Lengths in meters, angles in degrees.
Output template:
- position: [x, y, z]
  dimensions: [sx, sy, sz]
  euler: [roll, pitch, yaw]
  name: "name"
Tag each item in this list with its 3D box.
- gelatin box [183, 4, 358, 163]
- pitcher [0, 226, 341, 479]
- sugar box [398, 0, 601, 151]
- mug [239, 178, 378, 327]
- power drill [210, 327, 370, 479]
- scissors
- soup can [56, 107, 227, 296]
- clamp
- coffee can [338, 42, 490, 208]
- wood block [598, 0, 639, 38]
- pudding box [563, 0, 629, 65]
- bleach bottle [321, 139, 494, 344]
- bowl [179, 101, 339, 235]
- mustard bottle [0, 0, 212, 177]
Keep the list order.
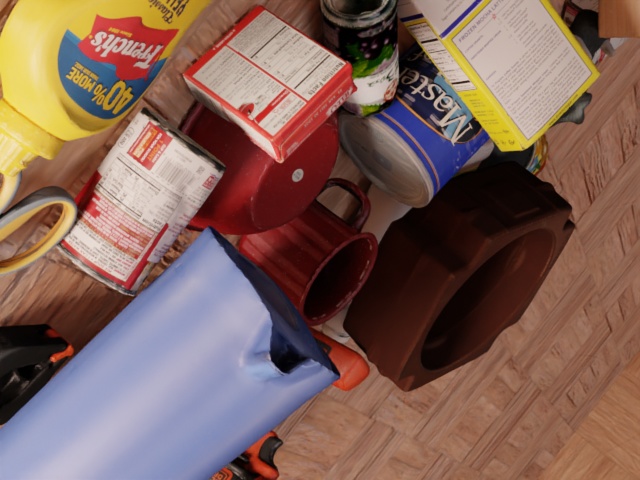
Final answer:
- position: [-0.032, -0.102, 0.692]
  dimensions: [0.073, 0.089, 0.030]
  euler: [-46, 154, -13]
  name: "gelatin box"
- position: [-0.117, 0.112, 0.715]
  dimensions: [0.243, 0.145, 0.149]
  euler: [-41, 157, 1]
  name: "pitcher"
- position: [0.126, -0.162, 0.808]
  dimensions: [0.093, 0.176, 0.048]
  euler: [-45, -164, -14]
  name: "sugar box"
- position: [-0.006, 0.001, 0.878]
  dimensions: [0.117, 0.082, 0.093]
  euler: [-56, 154, 8]
  name: "mug"
- position: [-0.035, 0.172, 0.958]
  dimensions: [0.187, 0.185, 0.057]
  euler: [-55, 158, -17]
  name: "power drill"
- position: [-0.231, 0.017, 0.602]
  dimensions: [0.201, 0.016, 0.096]
  euler: [-33, 139, -19]
  name: "scissors"
- position: [-0.115, -0.025, 0.679]
  dimensions: [0.102, 0.069, 0.068]
  euler: [-53, 155, 2]
  name: "soup can"
- position: [-0.235, 0.100, 0.678]
  dimensions: [0.171, 0.039, 0.120]
  euler: [-42, 159, -29]
  name: "clamp"
- position: [0.096, -0.111, 0.879]
  dimensions: [0.140, 0.103, 0.103]
  euler: [-45, 154, -15]
  name: "coffee can"
- position: [0.294, -0.280, 0.904]
  dimensions: [0.090, 0.091, 0.206]
  euler: [-23, 113, -48]
  name: "wood block"
- position: [0.298, -0.235, 1.131]
  dimensions: [0.113, 0.039, 0.090]
  euler: [-39, 151, -29]
  name: "pudding box"
- position: [0.067, -0.002, 1.023]
  dimensions: [0.102, 0.068, 0.251]
  euler: [-13, 137, -51]
  name: "bleach bottle"
- position: [-0.036, -0.060, 0.781]
  dimensions: [0.162, 0.055, 0.162]
  euler: [-39, 152, -26]
  name: "bowl"
- position: [-0.116, -0.115, 0.572]
  dimensions: [0.191, 0.058, 0.096]
  euler: [-53, 156, 3]
  name: "mustard bottle"
